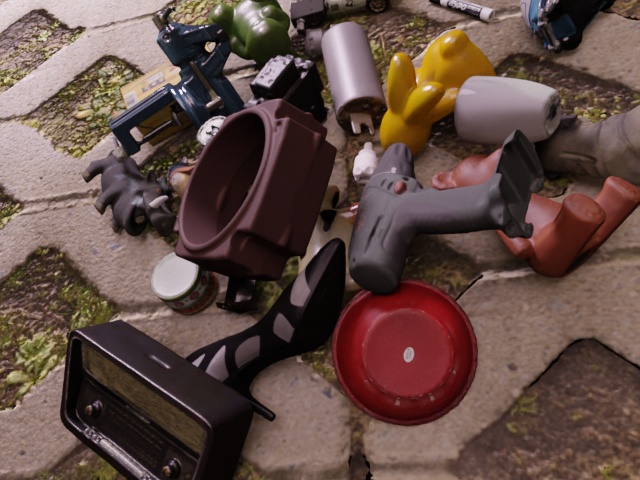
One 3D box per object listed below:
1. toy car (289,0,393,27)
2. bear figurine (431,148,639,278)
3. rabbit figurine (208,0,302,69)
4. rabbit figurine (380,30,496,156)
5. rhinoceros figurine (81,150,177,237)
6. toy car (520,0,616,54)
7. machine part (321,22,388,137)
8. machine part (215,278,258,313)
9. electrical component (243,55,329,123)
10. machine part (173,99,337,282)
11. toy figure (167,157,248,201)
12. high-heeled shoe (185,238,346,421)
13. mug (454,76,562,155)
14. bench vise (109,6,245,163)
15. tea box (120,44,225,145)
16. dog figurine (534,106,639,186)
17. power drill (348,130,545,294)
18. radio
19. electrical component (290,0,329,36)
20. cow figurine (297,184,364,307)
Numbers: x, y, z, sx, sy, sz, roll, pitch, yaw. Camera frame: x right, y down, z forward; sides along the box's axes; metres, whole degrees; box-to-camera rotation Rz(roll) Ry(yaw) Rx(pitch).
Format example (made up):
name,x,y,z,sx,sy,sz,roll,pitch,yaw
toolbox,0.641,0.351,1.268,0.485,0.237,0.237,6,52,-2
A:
name,x,y,z,sx,sy,sz,roll,pitch,yaw
toy car,0.042,-0.427,0.934,0.202,0.056,0.073,-6,60,14
bear figurine,0.236,-0.055,0.622,0.120,0.131,0.196,-17,55,-31
rabbit figurine,-0.094,-0.312,0.854,0.121,0.158,0.170,-28,38,3
rabbit figurine,0.148,-0.181,0.720,0.173,0.162,0.122,-46,69,9
rhinoceros figurine,-0.286,-0.066,0.826,0.112,0.073,0.190,-35,54,-17
toy car,0.348,-0.351,0.777,0.161,0.109,0.103,-55,38,-3
machine part,0.051,-0.248,0.816,0.079,0.079,0.243,-14,57,9
machine part,-0.104,0.030,0.717,0.084,0.039,0.139,-16,59,38
electrical component,-0.048,-0.199,0.785,0.058,0.134,0.115,25,73,28
machine part,-0.086,-0.058,0.644,0.201,0.087,0.201,1,71,52
toy figure,-0.174,-0.078,0.797,0.155,0.057,0.064,24,88,25
high-heeled shoe,-0.068,0.090,0.622,0.145,0.086,0.248,27,95,30
mug,0.229,-0.141,0.646,0.107,0.109,0.081,16,44,44
bench vise,-0.221,-0.209,0.804,0.241,0.223,0.129,-35,33,-3
tea box,-0.241,-0.248,0.913,0.170,0.068,0.098,-27,58,0
dog figurine,0.349,-0.123,0.600,0.191,0.172,0.121,12,54,15
power drill,0.127,-0.052,0.587,0.207,0.085,0.232,-7,44,39
radio,-0.193,0.195,0.607,0.230,0.073,0.131,23,106,28
electrical component,-0.017,-0.377,0.888,0.063,0.021,0.094,-9,59,15
cow figurine,-0.001,-0.002,0.691,0.127,0.085,0.195,-10,60,5
